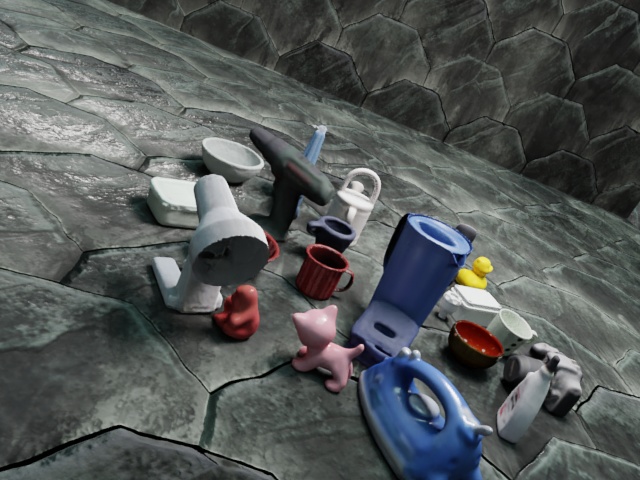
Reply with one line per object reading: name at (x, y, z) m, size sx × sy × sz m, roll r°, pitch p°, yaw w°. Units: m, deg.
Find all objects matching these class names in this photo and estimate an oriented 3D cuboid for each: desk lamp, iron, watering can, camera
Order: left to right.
desk lamp at (-0.181, 0.016, 0.921) m, size 0.118 × 0.213 × 0.202 m, roll 7°, pitch 30°, yaw -36°
watering can at (0.079, -0.093, 1.420) m, size 0.101 × 0.194 × 0.172 m, roll 13°, pitch 26°, yaw -25°
iron at (0.150, 0.246, 0.860) m, size 0.119 × 0.141 × 0.257 m, roll 7°, pitch 30°, yaw -36°
camera at (0.445, 0.263, 1.161) m, size 0.137 × 0.101 × 0.143 m, roll 20°, pitch 24°, yaw -13°

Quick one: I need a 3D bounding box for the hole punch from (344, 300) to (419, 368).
hole punch at (0.113, 0.176, 1.030) m, size 0.108 × 0.091 × 0.101 m, roll 31°, pitch 25°, yaw 13°

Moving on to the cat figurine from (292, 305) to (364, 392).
cat figurine at (0.009, 0.163, 0.923) m, size 0.127 × 0.117 × 0.067 m, roll 28°, pitch 24°, yaw 6°

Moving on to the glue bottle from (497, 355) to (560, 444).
glue bottle at (0.363, 0.265, 0.988) m, size 0.037 × 0.173 × 0.078 m, roll 25°, pitch 24°, yaw 1°

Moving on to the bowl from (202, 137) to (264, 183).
bowl at (-0.233, -0.195, 1.475) m, size 0.167 × 0.074 × 0.167 m, roll 21°, pitch 24°, yaw -10°

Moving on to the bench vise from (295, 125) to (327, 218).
bench vise at (-0.029, -0.173, 1.448) m, size 0.122 × 0.219 × 0.207 m, roll 17°, pitch 25°, yaw -18°

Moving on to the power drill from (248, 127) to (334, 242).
power drill at (-0.090, -0.113, 1.280) m, size 0.229 × 0.208 × 0.076 m, roll 29°, pitch 24°, yaw 9°

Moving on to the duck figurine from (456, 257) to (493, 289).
duck figurine at (0.413, 0.084, 1.516) m, size 0.105 × 0.086 × 0.077 m, roll 8°, pitch 29°, yaw -34°

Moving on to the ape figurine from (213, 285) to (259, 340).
ape figurine at (-0.128, 0.111, 0.928) m, size 0.076 × 0.092 × 0.078 m, roll 24°, pitch 24°, yaw -1°

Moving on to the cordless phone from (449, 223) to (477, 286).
cordless phone at (0.284, 0.024, 1.391) m, size 0.147 × 0.185 × 0.094 m, roll 26°, pitch 24°, yaw 2°

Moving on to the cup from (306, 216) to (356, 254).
cup at (0.012, 0.005, 1.278) m, size 0.118 × 0.095 × 0.091 m, roll 11°, pitch 28°, yaw -30°
